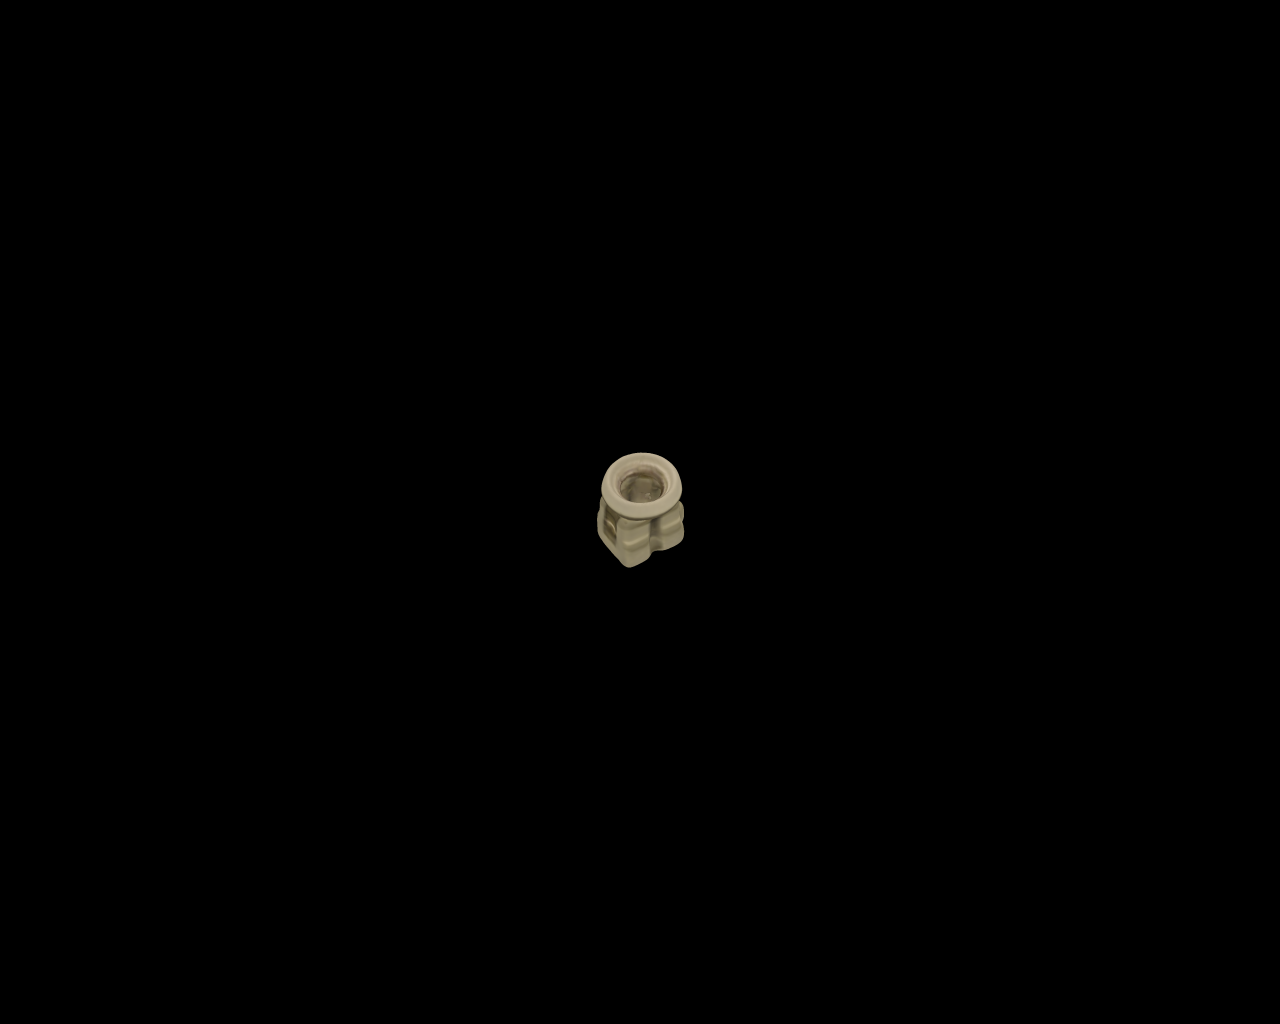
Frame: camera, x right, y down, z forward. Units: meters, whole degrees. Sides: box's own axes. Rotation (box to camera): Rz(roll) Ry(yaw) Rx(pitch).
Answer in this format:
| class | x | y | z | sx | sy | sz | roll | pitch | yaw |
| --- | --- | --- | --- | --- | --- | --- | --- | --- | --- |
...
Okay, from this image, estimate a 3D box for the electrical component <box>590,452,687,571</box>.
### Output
| class | x | y | z | sx | sy | sz | roll | pitch | yaw |
| --- | --- | --- | --- | --- | --- | --- | --- | --- | --- |
| electrical component | 0.001 | -0.003 | 0.650 | 0.066 | 0.055 | 0.048 | -27 | 53 | -22 |
